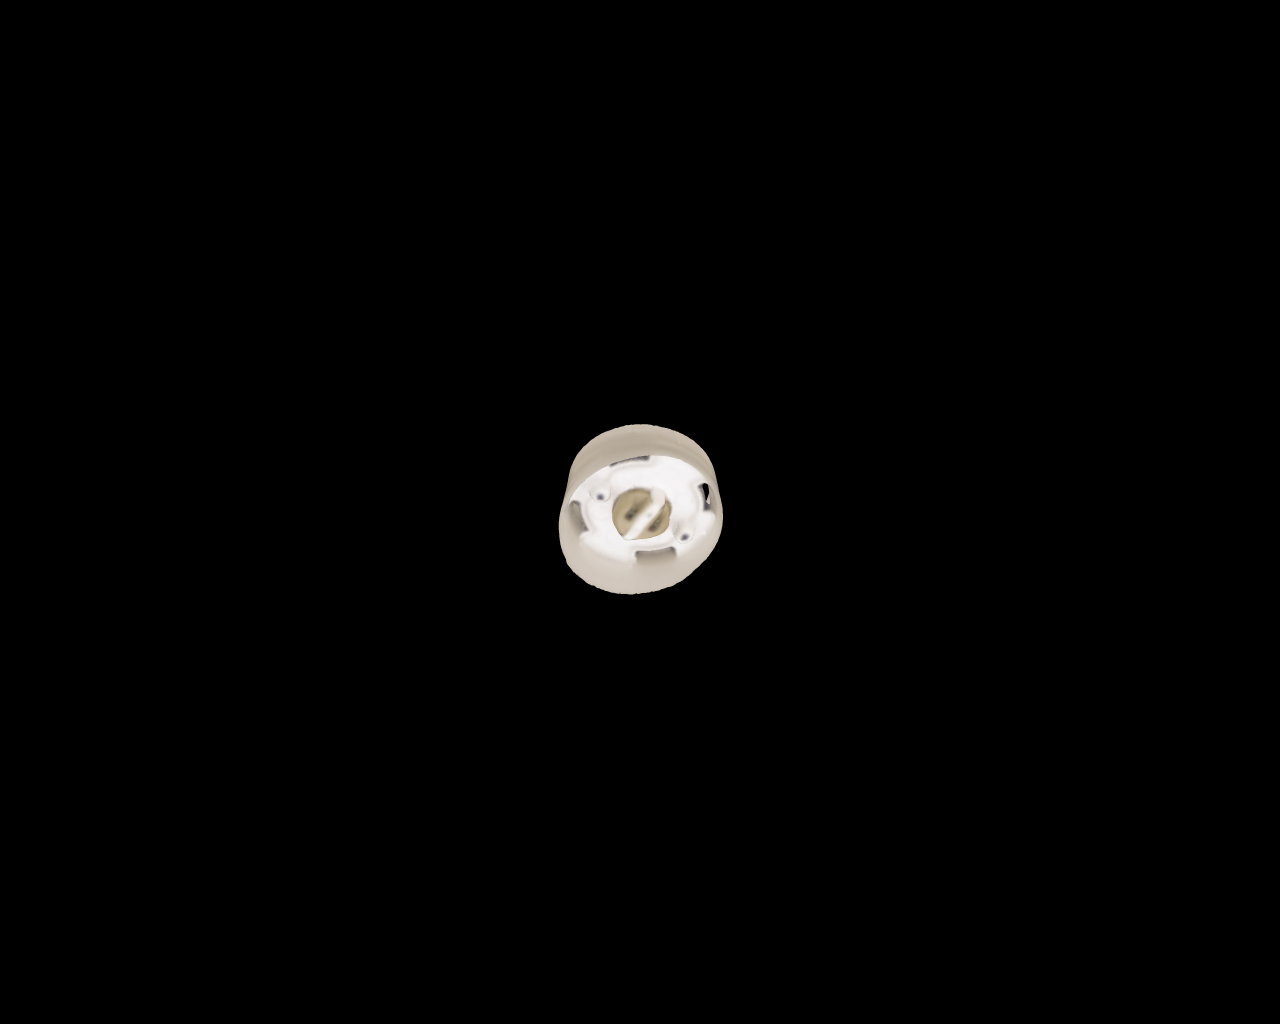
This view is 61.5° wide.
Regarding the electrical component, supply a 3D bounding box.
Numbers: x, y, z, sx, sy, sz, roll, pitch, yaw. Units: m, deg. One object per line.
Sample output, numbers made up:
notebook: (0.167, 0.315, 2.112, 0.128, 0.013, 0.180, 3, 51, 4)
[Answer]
electrical component: (0.001, -0.003, 0.650, 0.099, 0.099, 0.064, 0, 43, 0)
